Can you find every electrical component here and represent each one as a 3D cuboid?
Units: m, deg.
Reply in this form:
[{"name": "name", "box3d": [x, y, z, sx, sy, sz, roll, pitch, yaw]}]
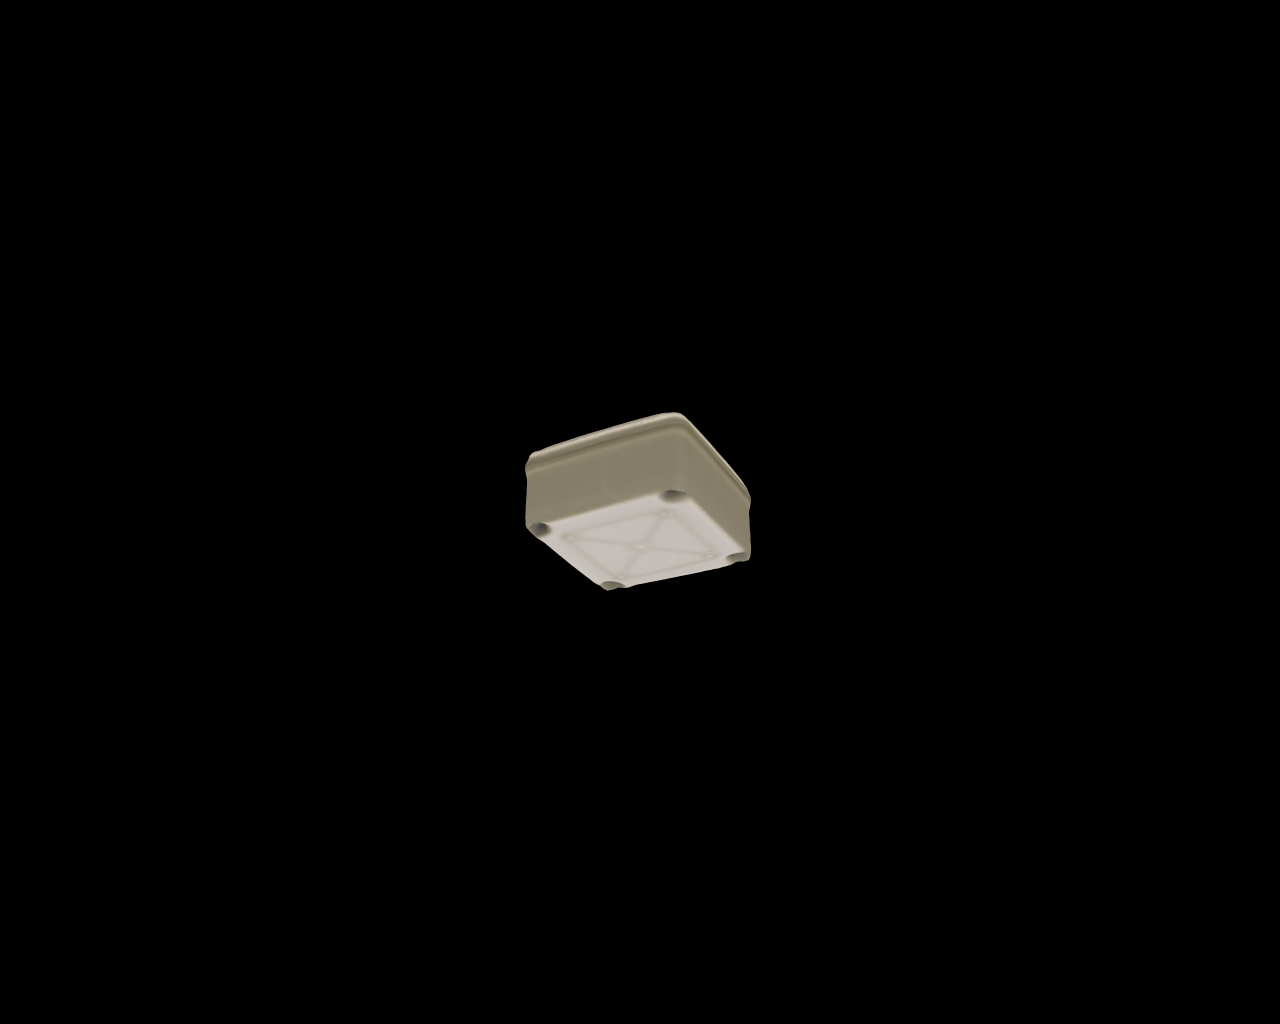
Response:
[{"name": "electrical component", "box3d": [0.001, -0.003, 0.650, 0.108, 0.056, 0.108, -14, -32, 24]}]
